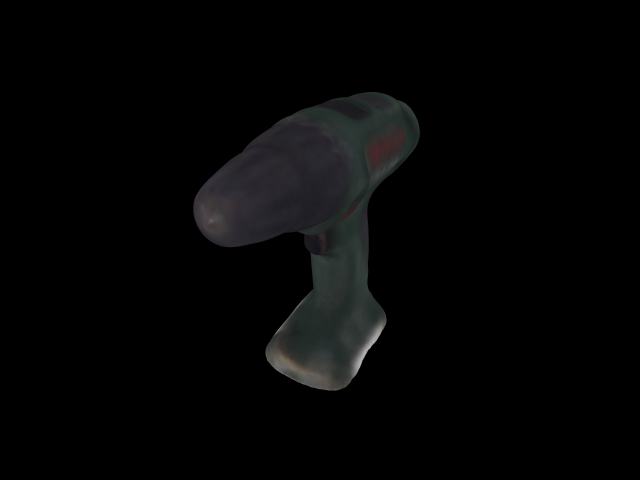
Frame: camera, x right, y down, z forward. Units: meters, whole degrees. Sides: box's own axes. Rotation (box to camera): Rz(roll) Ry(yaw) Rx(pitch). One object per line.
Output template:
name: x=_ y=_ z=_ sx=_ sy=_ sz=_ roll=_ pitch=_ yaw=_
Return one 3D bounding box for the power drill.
power drill: x=0.004 y=0.001 z=0.400 sx=0.075 sy=0.208 sz=0.230 roll=17 pitch=41 yaw=21
